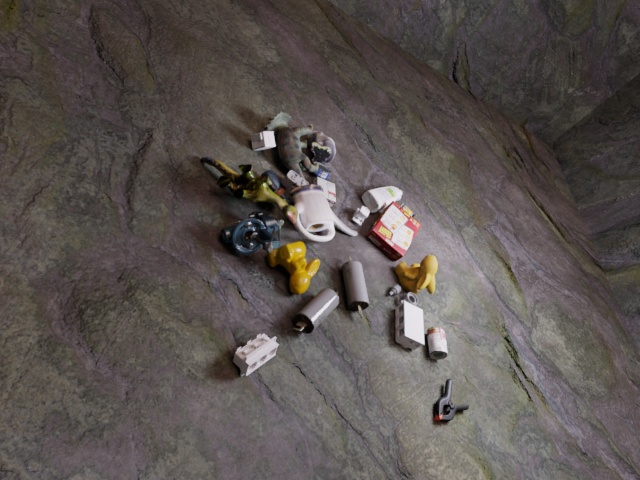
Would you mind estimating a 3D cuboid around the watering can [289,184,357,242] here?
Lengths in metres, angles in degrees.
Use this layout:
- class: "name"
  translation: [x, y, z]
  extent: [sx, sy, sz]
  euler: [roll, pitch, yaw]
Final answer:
- class: "watering can"
  translation: [0.006, -0.098, 1.950]
  extent: [0.348, 0.103, 0.227]
  euler: [0, 67, -51]

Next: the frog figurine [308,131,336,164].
- class: "frog figurine"
  translation: [0.009, -0.407, 2.211]
  extent: [0.163, 0.122, 0.135]
  euler: [-86, 153, -52]

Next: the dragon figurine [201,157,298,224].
- class: "dragon figurine"
  translation: [-0.227, -0.172, 1.804]
  extent: [0.415, 0.122, 0.239]
  euler: [35, -2, 35]
